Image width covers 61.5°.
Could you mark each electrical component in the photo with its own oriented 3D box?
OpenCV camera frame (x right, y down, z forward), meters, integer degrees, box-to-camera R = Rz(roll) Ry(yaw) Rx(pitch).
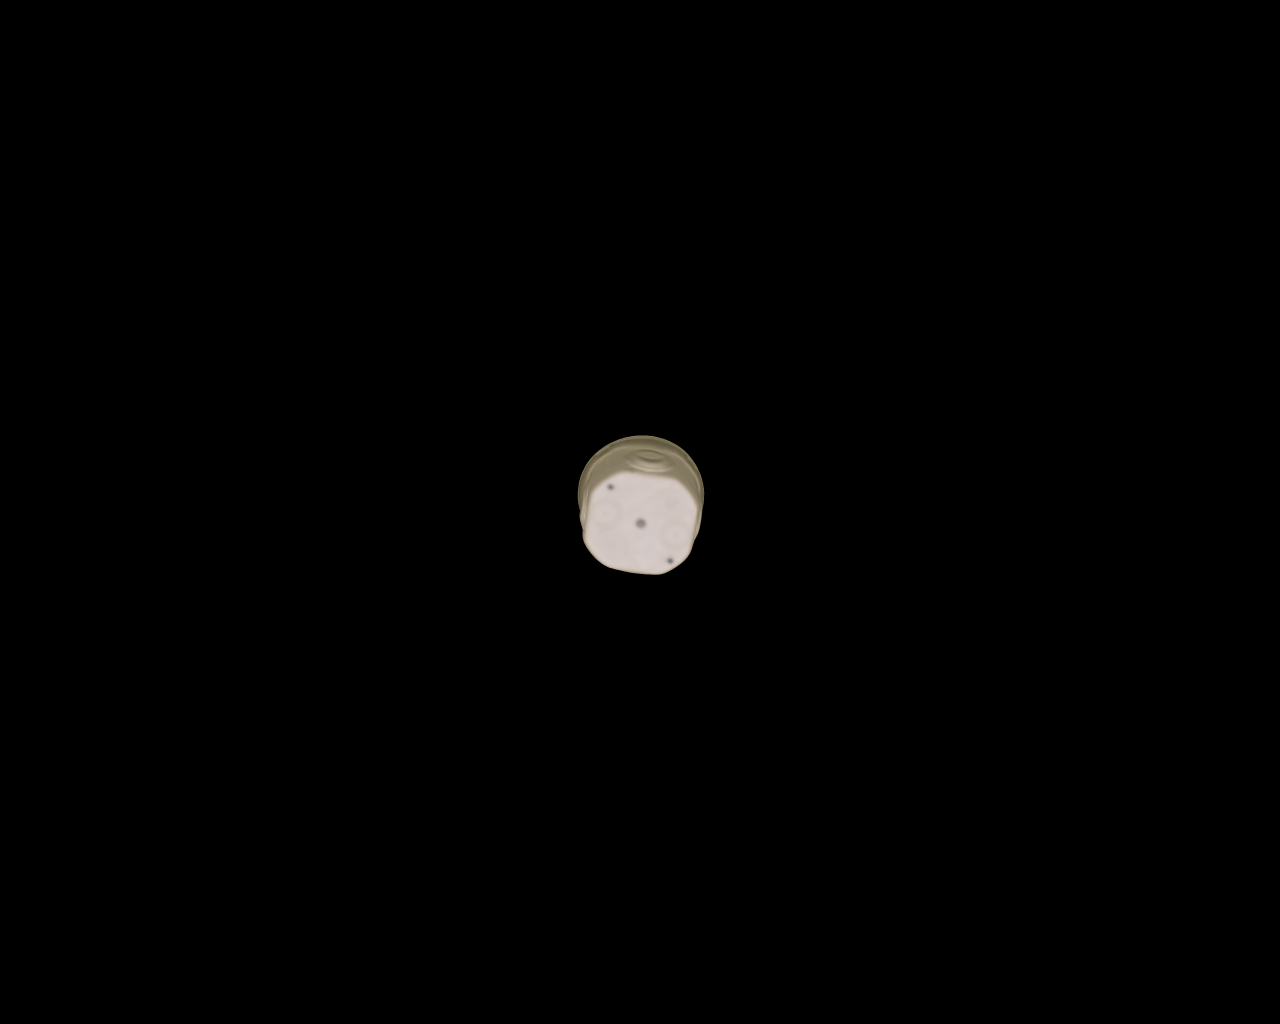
[{"bbox_3d":[0.001,-0.003,0.650,0.080,0.080,0.051,0,24,0],"label":"electrical component"}]
